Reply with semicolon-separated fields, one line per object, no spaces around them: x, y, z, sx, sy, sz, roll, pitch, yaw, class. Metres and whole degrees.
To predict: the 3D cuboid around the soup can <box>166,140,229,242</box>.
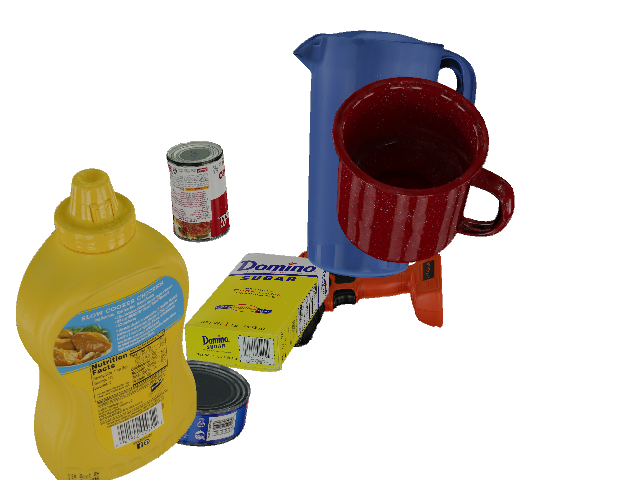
-0.145;-0.059;1.260;0.068;0.102;0.068;-2;28;1;soup can

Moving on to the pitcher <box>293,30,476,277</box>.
0.059;-0.090;1.091;0.149;0.243;0.144;12;15;32;pitcher

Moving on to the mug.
0.063;-0.036;0.658;0.117;0.093;0.081;20;-34;12;mug

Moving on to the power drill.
0.047;0.065;1.233;0.188;0.057;0.184;0;28;7;power drill

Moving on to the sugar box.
-0.058;0.066;1.049;0.093;0.048;0.176;5;26;14;sugar box

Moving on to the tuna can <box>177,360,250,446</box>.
-0.101;0.131;0.865;0.086;0.034;0.086;8;20;-3;tuna can

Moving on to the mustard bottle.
-0.118;0.045;0.587;0.096;0.192;0.058;-23;44;-30;mustard bottle
